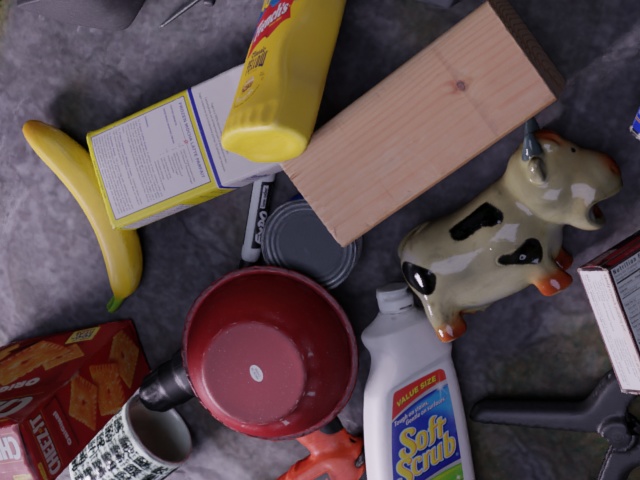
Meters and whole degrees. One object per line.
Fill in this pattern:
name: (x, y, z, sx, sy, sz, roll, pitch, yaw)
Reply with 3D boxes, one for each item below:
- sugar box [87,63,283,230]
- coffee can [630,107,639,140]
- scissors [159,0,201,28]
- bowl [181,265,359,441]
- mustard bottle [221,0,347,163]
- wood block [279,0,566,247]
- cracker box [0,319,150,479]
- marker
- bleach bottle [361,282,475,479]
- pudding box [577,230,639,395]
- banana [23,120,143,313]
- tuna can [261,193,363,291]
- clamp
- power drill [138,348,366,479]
sugar box: (-0.111, -0.079, 0.924, 0.176, 0.048, 0.093, -19, 85, 19)
coffee can: (0.297, -0.126, 0.764, 0.103, 0.102, 0.140, 21, 112, 9)
scissors: (-0.061, -0.215, 0.856, 0.202, 0.096, 0.016, -38, 121, 21)
bowl: (-0.050, 0.106, 0.914, 0.162, 0.055, 0.162, 3, 102, 12)
mustard bottle: (-0.020, -0.160, 0.837, 0.058, 0.096, 0.191, 22, 74, -24)
wood block: (0.081, -0.094, 0.847, 0.206, 0.090, 0.091, -35, 94, 24)
cracker box: (-0.273, 0.153, 0.964, 0.164, 0.213, 0.072, -13, 104, 20)
marker: (-0.057, -0.013, 0.952, 0.020, 0.020, 0.121, 16, 111, 11)
bleach bottle: (0.077, 0.162, 0.936, 0.102, 0.068, 0.251, -13, 103, -9)
pudding box: (0.261, 0.053, 0.840, 0.039, 0.089, 0.113, -5, 110, 63)
banana: (-0.210, -0.026, 0.984, 0.070, 0.037, 0.198, -18, 101, 19)
tuna can: (-0.006, 0.001, 0.933, 0.086, 0.033, 0.086, 5, 109, 15)
clamp: (0.255, 0.170, 0.908, 0.210, 0.036, 0.164, -29, 97, 23)
power drill: (-0.056, 0.162, 0.986, 0.185, 0.057, 0.187, -32, 96, 21)
